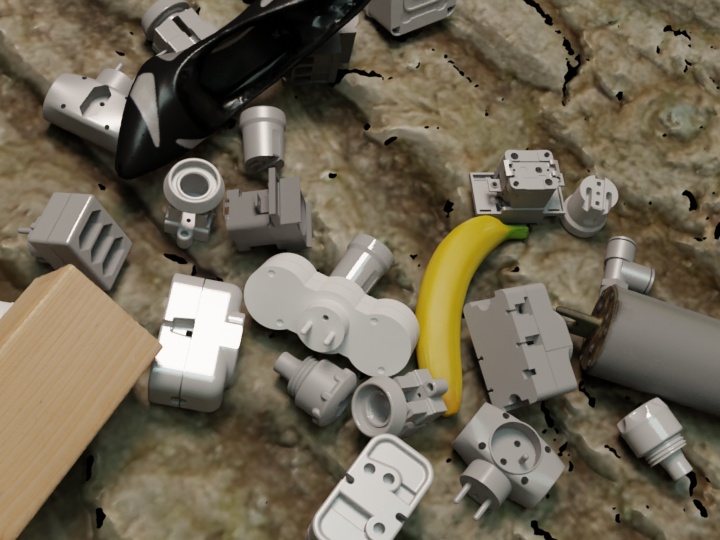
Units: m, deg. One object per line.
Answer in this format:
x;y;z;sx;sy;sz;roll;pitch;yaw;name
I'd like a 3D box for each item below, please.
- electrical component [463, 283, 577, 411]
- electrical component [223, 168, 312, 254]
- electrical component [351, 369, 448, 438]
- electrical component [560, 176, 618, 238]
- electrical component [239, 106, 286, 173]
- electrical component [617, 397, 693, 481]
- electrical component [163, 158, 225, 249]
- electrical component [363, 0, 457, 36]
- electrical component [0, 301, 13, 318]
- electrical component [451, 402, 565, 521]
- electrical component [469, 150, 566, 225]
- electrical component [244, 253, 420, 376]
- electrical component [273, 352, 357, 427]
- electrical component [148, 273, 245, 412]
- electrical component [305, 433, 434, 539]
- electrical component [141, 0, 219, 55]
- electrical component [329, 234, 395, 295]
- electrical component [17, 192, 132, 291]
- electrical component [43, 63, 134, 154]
0.129;0.060;0.849;0.056;0.050;0.089;-8;77;-39;electrical component
-0.074;-0.042;0.865;0.064;0.081;0.042;-7;63;6;electrical component
0.027;0.103;0.813;0.055;0.066;0.048;0;58;-48;electrical component
0.201;-0.056;0.939;0.040;0.046;0.040;4;63;-8;electrical component
-0.082;-0.111;0.918;0.040;0.040;0.046;0;69;-11;electrical component
0.237;0.136;0.849;0.043;0.043;0.062;-27;72;-22;electrical component
-0.135;-0.059;0.871;0.048;0.055;0.066;14;61;-4;electrical component
0.044;-0.283;0.985;0.078;0.113;0.057;-25;52;-21;electrical component
-0.282;0.039;0.807;0.061;0.035;0.035;10;62;-2;electrical component
0.102;0.153;0.814;0.077;0.044;0.079;39;63;10;electrical component
0.139;-0.072;0.926;0.081;0.063;0.042;-2;63;-11;electrical component
-0.025;0.040;0.824;0.138;0.052;0.073;25;21;5;electrical component
-0.037;0.086;0.823;0.062;0.048;0.048;32;62;14;electrical component
-0.121;0.056;0.816;0.059;0.053;0.095;11;62;-5;electrical component
0.005;0.173;0.777;0.054;0.059;0.095;36;62;8;electrical component
-0.160;-0.208;0.950;0.066;0.048;0.055;-38;83;-25;electrical component
0.000;0.000;0.877;0.040;0.040;0.046;33;67;7;electrical component
-0.231;-0.023;0.835;0.077;0.065;0.047;5;58;25;electrical component
-0.213;-0.142;0.907;0.077;0.043;0.079;26;62;3;electrical component
